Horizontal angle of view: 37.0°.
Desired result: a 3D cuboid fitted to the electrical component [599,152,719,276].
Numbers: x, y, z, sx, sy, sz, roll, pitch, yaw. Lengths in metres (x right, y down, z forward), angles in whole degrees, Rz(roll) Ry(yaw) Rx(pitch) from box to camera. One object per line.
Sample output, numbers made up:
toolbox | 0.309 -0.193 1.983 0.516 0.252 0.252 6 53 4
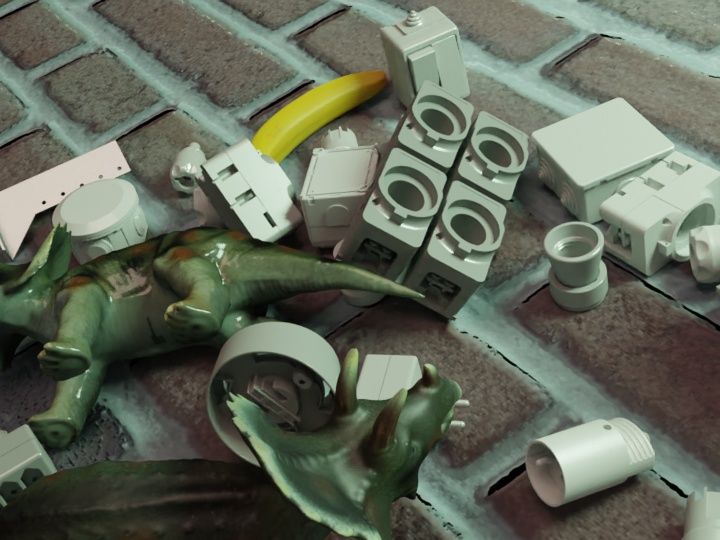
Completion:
electrical component | 0.240 -0.043 0.841 0.089 0.050 0.056 -34 44 -19

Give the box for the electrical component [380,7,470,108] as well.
electrical component | 0.064 -0.204 1.040 0.062 0.096 0.061 -25 42 -8

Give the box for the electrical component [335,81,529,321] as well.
electrical component | 0.066 -0.064 0.872 0.105 0.060 0.186 28 47 -5

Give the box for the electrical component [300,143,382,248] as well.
electrical component | -0.011 -0.067 0.946 0.062 0.061 0.096 -4 36 11

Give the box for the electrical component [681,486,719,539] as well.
electrical component | 0.211 0.158 0.641 0.040 0.040 0.046 1 38 19

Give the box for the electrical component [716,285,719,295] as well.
electrical component | 0.314 0.024 0.734 0.079 0.063 0.121 -23 42 -8

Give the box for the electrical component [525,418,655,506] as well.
electrical component | 0.153 0.120 0.694 0.081 0.043 0.043 -13 38 -24

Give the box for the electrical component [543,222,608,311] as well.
electrical component | 0.165 -0.002 0.817 0.045 0.055 0.045 -9 42 9

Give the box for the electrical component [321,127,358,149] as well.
electrical component | -0.018 -0.108 1.006 0.040 0.040 0.046 -14 35 3

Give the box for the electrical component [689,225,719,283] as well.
electrical component | 0.279 -0.014 0.802 0.062 0.043 0.043 -7 42 9

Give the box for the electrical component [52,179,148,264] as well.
electrical component | -0.239 -0.044 0.998 0.080 0.051 0.080 -9 42 9

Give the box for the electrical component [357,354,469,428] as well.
electrical component | 0.038 0.099 0.755 0.077 0.047 0.065 0 44 18

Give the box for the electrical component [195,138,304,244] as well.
electrical component | -0.094 -0.064 0.941 0.056 0.089 0.050 -35 0 -20

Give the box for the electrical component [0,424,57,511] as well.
electrical component | -0.270 0.146 0.804 0.066 0.047 0.077 -31 43 -16

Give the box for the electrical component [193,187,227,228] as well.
electrical component | -0.118 -0.061 0.984 0.062 0.043 0.043 -11 42 5

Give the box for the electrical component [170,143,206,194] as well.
electrical component | -0.166 -0.103 1.052 0.035 0.035 0.061 -9 39 8

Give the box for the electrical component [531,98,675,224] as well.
electrical component | 0.205 -0.091 0.906 0.100 0.048 0.099 -23 42 -7

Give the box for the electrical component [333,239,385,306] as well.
electrical component | 0.000 0.000 0.876 0.040 0.046 0.040 -9 42 8

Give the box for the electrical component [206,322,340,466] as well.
electrical component | -0.059 0.088 0.764 0.099 0.099 0.064 -9 36 9
